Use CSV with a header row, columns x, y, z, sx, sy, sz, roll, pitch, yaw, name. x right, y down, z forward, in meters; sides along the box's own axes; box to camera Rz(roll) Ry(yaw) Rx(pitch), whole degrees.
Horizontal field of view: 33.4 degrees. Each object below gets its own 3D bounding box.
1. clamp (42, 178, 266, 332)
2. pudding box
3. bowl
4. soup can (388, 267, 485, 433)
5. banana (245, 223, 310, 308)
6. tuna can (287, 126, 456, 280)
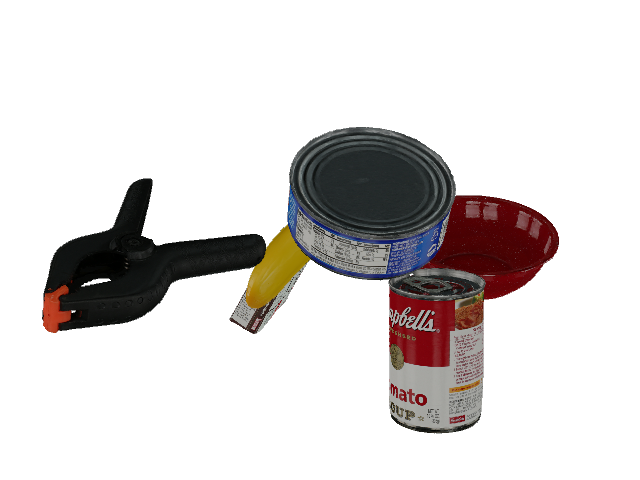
x,y,z,sx,sy,sz,roll,pitch,yaw,name
-0.134,0.008,0.743,0.120,0.039,0.171,27,34,32,clamp
-0.055,0.049,1.266,0.039,0.090,0.113,32,28,5,pudding box
0.162,0.014,1.106,0.162,0.055,0.162,0,31,0,bowl
0.082,0.077,0.762,0.068,0.102,0.068,-1,15,0,soup can
0.007,-0.007,0.942,0.198,0.069,0.037,-32,42,4,banana
0.026,-0.020,0.557,0.086,0.034,0.086,3,44,-3,tuna can
